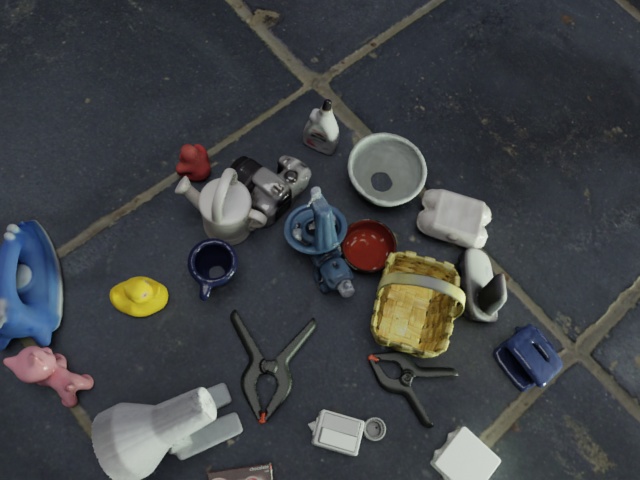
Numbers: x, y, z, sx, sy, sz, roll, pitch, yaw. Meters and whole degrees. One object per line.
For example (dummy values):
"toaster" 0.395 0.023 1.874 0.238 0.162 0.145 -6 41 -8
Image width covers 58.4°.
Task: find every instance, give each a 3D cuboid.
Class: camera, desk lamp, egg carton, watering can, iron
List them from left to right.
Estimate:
"iron" -0.542 0.060 1.027 0.119 0.141 0.258 -6 70 -8
"desk lamp" -0.241 0.301 0.932 0.203 0.213 0.118 -22 73 -13
"watering can" -0.187 -0.068 1.084 0.173 0.194 0.101 0 70 -6
"camera" -0.109 -0.124 1.163 0.136 0.101 0.143 38 71 8
"egg carton" 0.278 -0.043 1.191 0.150 0.069 0.107 16 69 0

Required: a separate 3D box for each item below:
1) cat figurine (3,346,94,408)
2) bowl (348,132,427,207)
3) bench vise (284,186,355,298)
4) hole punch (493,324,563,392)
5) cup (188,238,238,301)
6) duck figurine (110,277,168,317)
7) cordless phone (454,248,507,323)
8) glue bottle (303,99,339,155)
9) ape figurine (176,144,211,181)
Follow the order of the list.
"cat figurine" -0.469 0.228 0.986 0.127 0.118 0.067 32 70 6
"bowl" 0.136 -0.137 1.208 0.167 0.075 0.167 2 70 -5
"bench vise" 0.018 -0.004 1.068 0.122 0.220 0.207 -42 79 -18
"hole punch" 0.404 0.220 1.096 0.101 0.091 0.108 -33 76 -16
"cup" -0.203 0.066 1.086 0.091 0.095 0.118 11 69 -2
"duck figurine" -0.341 0.098 1.064 0.104 0.086 0.077 1 70 -6
"cordless phone" 0.317 0.075 1.090 0.094 0.185 0.147 -2 70 -6
"glue bottle" 0.006 -0.239 1.179 0.078 0.173 0.037 21 69 3
"ape figurine" -0.260 -0.164 1.166 0.078 0.092 0.076 -34 76 -16
